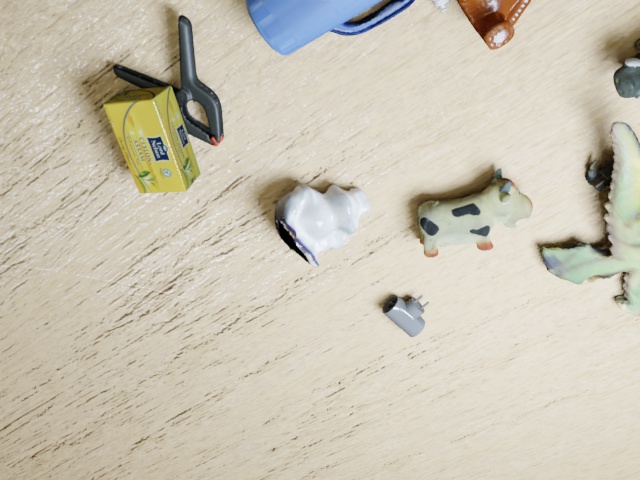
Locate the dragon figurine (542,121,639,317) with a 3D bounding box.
[{"bbox_3d":[0.499,0.001,0.874,0.239,0.125,0.406,-37,112,28],"label":"dragon figurine"}]

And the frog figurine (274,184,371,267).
[{"bbox_3d":[0.003,-0.046,0.920,0.161,0.122,0.137,-43,98,-17],"label":"frog figurine"}]
